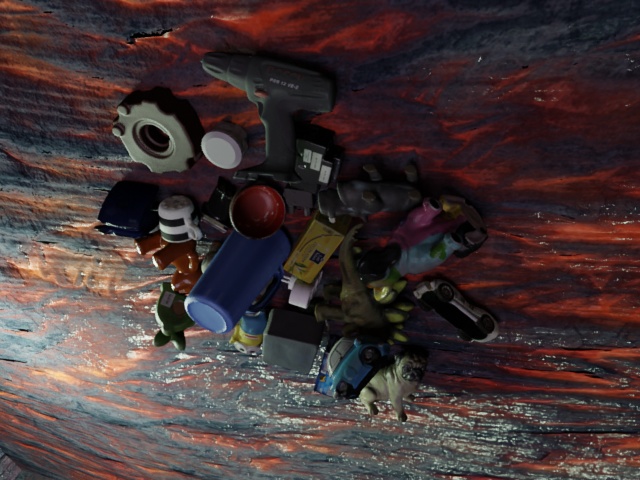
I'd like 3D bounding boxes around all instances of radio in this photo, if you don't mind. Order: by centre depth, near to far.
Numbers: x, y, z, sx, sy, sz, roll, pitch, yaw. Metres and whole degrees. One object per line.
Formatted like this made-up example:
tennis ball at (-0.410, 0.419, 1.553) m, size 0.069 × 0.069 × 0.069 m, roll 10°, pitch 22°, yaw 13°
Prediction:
radio at (-0.067, 0.244, 1.289) m, size 0.131 × 0.073 × 0.229 m, roll 14°, pitch 149°, yaw 1°

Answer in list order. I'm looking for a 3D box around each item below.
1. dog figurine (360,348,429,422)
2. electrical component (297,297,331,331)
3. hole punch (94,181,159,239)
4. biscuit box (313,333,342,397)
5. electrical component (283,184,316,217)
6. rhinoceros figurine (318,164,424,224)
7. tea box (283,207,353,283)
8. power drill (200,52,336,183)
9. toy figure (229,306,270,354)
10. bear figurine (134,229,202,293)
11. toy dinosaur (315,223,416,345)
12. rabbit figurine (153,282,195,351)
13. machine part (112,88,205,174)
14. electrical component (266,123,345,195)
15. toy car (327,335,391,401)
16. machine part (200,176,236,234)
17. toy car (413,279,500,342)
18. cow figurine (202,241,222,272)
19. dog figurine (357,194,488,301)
dog figurine at (0.172, 0.328, 1.324) m, size 0.172 × 0.121 × 0.190 m, roll 9°, pitch 120°, yaw 10°
electrical component at (-0.014, 0.178, 1.282) m, size 0.102 × 0.045 × 0.078 m, roll -4°, pitch 131°, yaw 26°
hole punch at (-0.414, -0.066, 1.176) m, size 0.142 × 0.116 × 0.092 m, roll 10°, pitch 126°, yaw 13°
biscuit box at (0.031, 0.329, 1.393) m, size 0.059 × 0.063 × 0.202 m, roll 18°, pitch 136°, yaw 5°
electrical component at (-0.042, -0.088, 1.060) m, size 0.063 × 0.021 × 0.093 m, roll 10°, pitch 135°, yaw 14°
rhinoceros figurine at (0.091, -0.079, 0.956) m, size 0.190 × 0.073 × 0.112 m, roll -5°, pitch 158°, yaw -1°
tea box at (-0.002, -0.003, 1.070) m, size 0.068 × 0.098 × 0.169 m, roll 29°, pitch 137°, yaw -4°
power drill at (-0.094, -0.198, 0.887) m, size 0.232 × 0.086 × 0.207 m, roll 7°, pitch 89°, yaw 7°
toy figure at (-0.166, 0.213, 1.356) m, size 0.082 × 0.089 × 0.180 m, roll 26°, pitch 128°, yaw 14°
bear figurine at (-0.333, 0.064, 1.257) m, size 0.120 × 0.132 × 0.195 m, roll 32°, pitch 139°, yaw 34°
toy dinosaur at (0.096, 0.135, 1.162) m, size 0.199 × 0.105 × 0.470 m, roll -8°, pitch 137°, yaw 19°
rabbit figurine at (-0.363, 0.204, 1.392) m, size 0.121 × 0.159 × 0.170 m, roll 12°, pitch 160°, yaw -7°
machine part at (-0.310, -0.206, 1.038) m, size 0.179 × 0.056 × 0.179 m, roll 11°, pitch 135°, yaw 11°
electrical component at (-0.027, -0.149, 0.972) m, size 0.134 × 0.058 × 0.114 m, roll 20°, pitch 138°, yaw 4°
toy car at (0.071, 0.259, 1.144) m, size 0.103 × 0.161 × 0.109 m, roll 41°, pitch 179°, yaw 27°
machine part at (-0.212, -0.070, 1.138) m, size 0.084 × 0.039 × 0.138 m, roll 32°, pitch 138°, yaw 3°
toy car at (0.285, 0.147, 1.123) m, size 0.201 × 0.056 × 0.073 m, roll 37°, pitch 140°, yaw -11°
cow figurine at (-0.224, 0.111, 1.249) m, size 0.086 × 0.127 × 0.194 m, roll 9°, pitch 132°, yaw 19°
dog figurine at (0.167, 0.020, 0.958) m, size 0.219 × 0.191 × 0.108 m, roll -42°, pitch 67°, yaw 38°
